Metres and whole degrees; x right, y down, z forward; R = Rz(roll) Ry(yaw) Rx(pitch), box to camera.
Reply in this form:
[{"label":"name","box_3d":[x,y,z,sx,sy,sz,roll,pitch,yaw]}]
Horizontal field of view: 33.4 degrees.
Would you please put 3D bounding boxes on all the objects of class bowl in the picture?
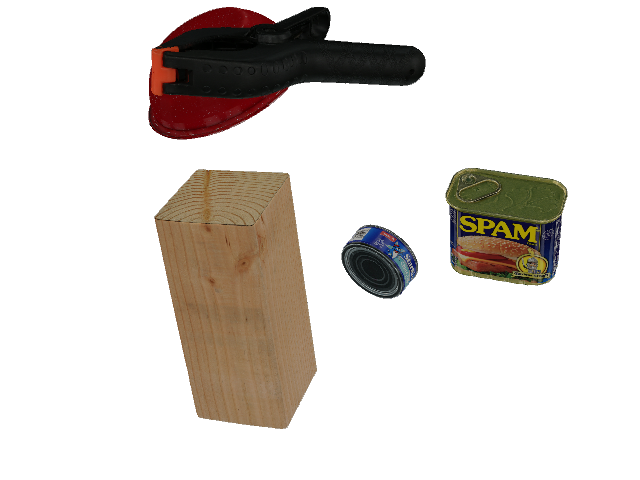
[{"label":"bowl","box_3d":[-0.098,-0.164,0.975,0.162,0.055,0.162,-18,38,15]}]

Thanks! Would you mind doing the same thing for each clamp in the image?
[{"label":"clamp","box_3d":[-0.032,-0.121,0.682,0.171,0.039,0.120,-7,23,-25]}]

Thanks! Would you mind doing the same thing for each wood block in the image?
[{"label":"wood block","box_3d":[-0.069,0.052,0.926,0.090,0.206,0.090,4,32,20]}]

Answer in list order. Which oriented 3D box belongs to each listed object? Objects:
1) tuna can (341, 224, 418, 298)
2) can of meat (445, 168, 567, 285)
[{"label":"tuna can","box_3d":[0.067,0.025,1.224,0.086,0.086,0.033,0,39,46]},{"label":"can of meat","box_3d":[0.164,-0.010,0.951,0.102,0.084,0.057,10,45,18]}]
